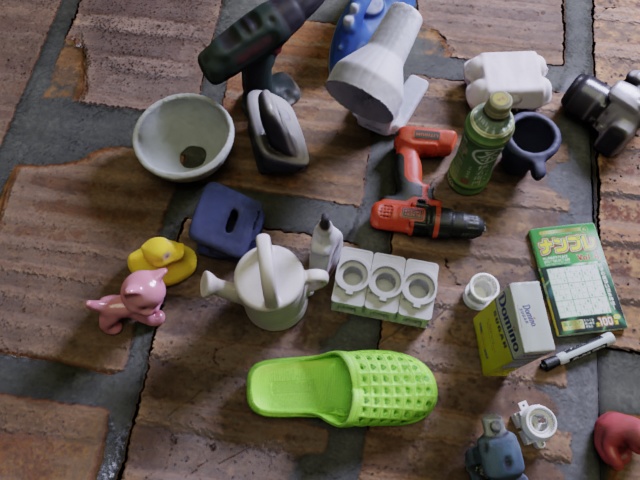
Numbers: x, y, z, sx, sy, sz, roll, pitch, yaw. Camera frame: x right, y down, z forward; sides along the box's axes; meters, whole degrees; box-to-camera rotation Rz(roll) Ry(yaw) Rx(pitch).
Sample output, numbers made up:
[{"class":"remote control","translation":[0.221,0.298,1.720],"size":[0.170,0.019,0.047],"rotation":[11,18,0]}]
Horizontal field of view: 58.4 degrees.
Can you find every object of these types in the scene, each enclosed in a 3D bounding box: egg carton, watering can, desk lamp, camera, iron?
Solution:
[{"class":"egg carton","translation":[0.330,-0.278,1.014],"size":[0.150,0.069,0.107],"rotation":[-3,67,0]},{"class":"watering can","translation":[-0.078,0.061,0.810],"size":[0.173,0.194,0.101],"rotation":[-27,69,-10]},{"class":"desk lamp","translation":[0.101,-0.263,0.933],"size":[0.117,0.213,0.203],"rotation":[27,70,12]},{"class":"camera","translation":[0.499,-0.242,0.979],"size":[0.136,0.101,0.143],"rotation":[38,73,15]},{"class":"iron","translation":[0.087,-0.420,1.038],"size":[0.118,0.141,0.258],"rotation":[28,70,12]}]

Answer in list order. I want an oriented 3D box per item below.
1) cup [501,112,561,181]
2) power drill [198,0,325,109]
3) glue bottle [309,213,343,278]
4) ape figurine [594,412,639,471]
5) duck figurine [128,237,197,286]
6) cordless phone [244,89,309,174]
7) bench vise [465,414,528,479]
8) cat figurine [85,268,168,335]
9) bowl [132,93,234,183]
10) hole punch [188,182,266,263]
[{"class":"cup","translation":[0.339,-0.137,0.941],"size":[0.091,0.095,0.117],"rotation":[-6,67,-1]},{"class":"power drill","translation":[-0.086,-0.306,0.956],"size":[0.230,0.208,0.075],"rotation":[-32,70,-12]},{"class":"glue bottle","translation":[0.008,0.003,0.844],"size":[0.037,0.173,0.078],"rotation":[18,69,9]},{"class":"ape figurine","translation":[0.417,0.268,0.772],"size":[0.078,0.092,0.076],"rotation":[-15,68,-5]},{"class":"duck figurine","translation":[-0.250,0.025,0.886],"size":[0.104,0.086,0.077],"rotation":[-4,67,-1]},{"class":"cordless phone","translation":[-0.076,-0.202,0.925],"size":[0.094,0.185,0.147],"rotation":[-18,68,-6]},{"class":"bench vise","translation":[0.235,0.320,0.683],"size":[0.121,0.220,0.207],"rotation":[-29,70,-11]},{"class":"cat figurine","translation":[-0.278,0.086,0.844],"size":[0.128,0.118,0.067],"rotation":[-13,67,-4]},{"class":"bowl","translation":[-0.224,-0.160,0.969],"size":[0.167,0.075,0.167],"rotation":[0,67,1]},{"class":"hole punch","translation":[-0.143,-0.027,0.904],"size":[0.101,0.091,0.109],"rotation":[13,68,6]}]
